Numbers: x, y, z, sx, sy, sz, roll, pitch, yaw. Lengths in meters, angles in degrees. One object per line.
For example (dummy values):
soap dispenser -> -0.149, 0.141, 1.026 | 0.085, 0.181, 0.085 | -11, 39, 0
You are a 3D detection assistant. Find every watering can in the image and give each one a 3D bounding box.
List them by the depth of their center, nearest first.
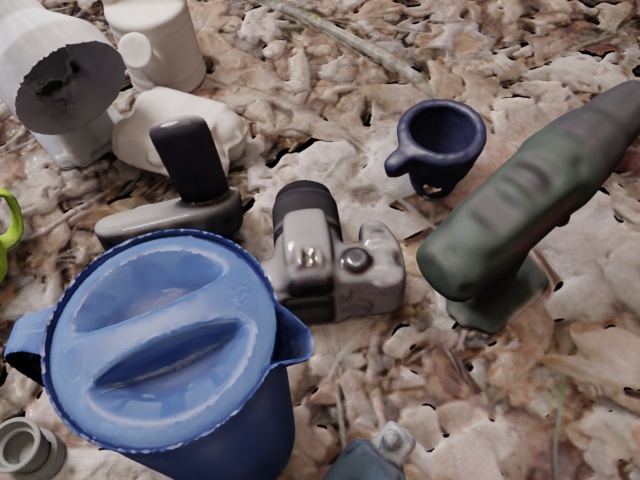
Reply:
watering can -> -0.206, -0.270, 0.696 | 0.101, 0.194, 0.172 | -22, 58, -11

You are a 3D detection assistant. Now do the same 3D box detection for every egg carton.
egg carton -> -0.164, -0.118, 0.669 | 0.150, 0.069, 0.107 | 17, 59, 14

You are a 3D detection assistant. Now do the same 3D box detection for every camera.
camera -> 0.005, 0.002, 0.563 | 0.143, 0.101, 0.136 | -7, 57, -1

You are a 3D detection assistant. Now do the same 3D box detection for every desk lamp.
desk lamp -> -0.297, -0.177, 0.628 | 0.118, 0.214, 0.202 | -39, 63, -20

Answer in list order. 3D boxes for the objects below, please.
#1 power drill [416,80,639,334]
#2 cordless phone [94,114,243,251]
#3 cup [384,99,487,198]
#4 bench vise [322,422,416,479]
power drill -> 0.176, -0.011, 0.498 | 0.230, 0.208, 0.075 | -36, 62, -19
cordless phone -> -0.154, -0.049, 0.554 | 0.147, 0.185, 0.094 | -16, 57, -7
cup -> 0.116, -0.082, 0.616 | 0.118, 0.095, 0.091 | -33, 61, -17
bench vise -> -0.019, 0.193, 0.369 | 0.121, 0.220, 0.207 | 18, 60, 15
